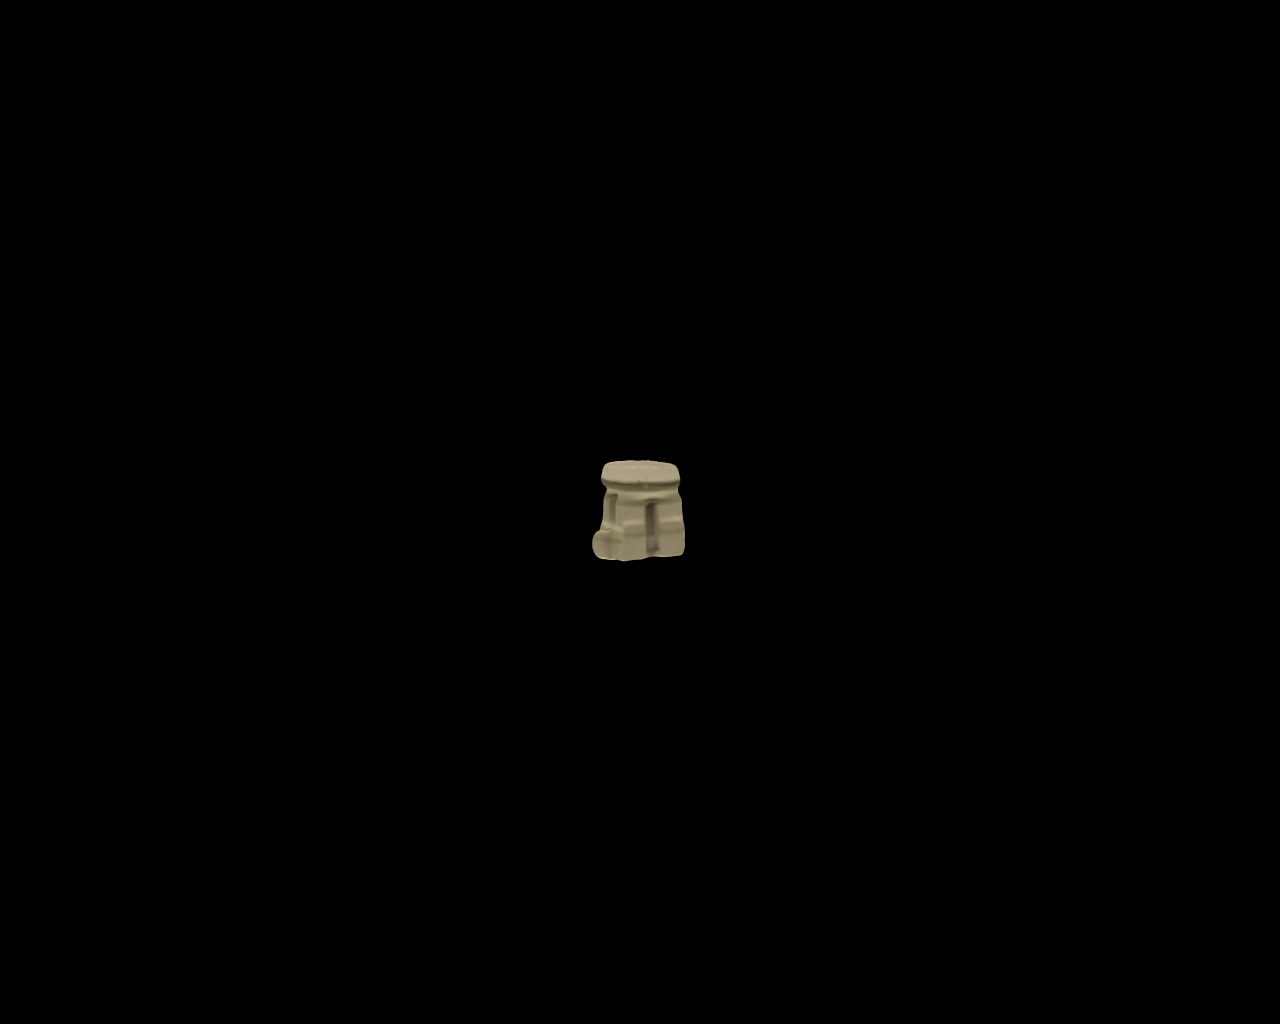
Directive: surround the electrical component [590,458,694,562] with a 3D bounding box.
[{"bbox_3d":[0.001,-0.003,0.650,0.066,0.055,0.048,-5,12,-24],"label":"electrical component"}]
